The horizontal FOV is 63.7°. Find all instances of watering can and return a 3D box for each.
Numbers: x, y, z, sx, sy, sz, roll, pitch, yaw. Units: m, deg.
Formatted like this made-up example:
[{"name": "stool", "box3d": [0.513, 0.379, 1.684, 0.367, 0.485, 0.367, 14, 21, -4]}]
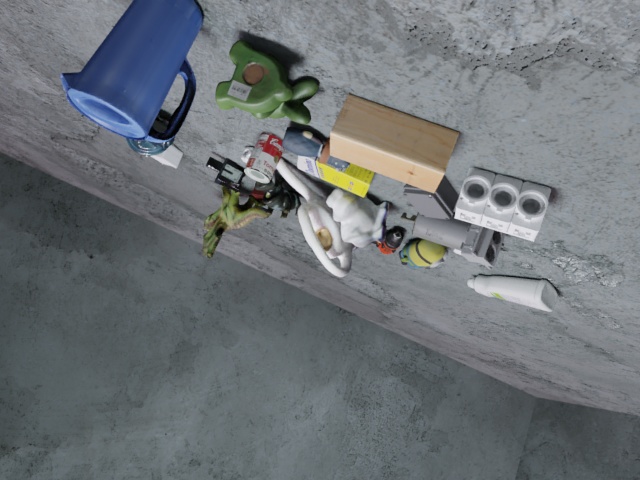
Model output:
[{"name": "watering can", "box3d": [0.004, -0.069, 1.361, 0.225, 0.103, 0.350, -11, -107, -62]}]

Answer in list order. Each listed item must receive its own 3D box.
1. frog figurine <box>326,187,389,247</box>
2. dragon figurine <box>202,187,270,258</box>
[{"name": "frog figurine", "box3d": [0.083, -0.059, 1.287, 0.159, 0.138, 0.122, 19, 170, -11]}, {"name": "dragon figurine", "box3d": [-0.287, -0.044, 1.636, 0.121, 0.242, 0.415, 30, -177, -28]}]
